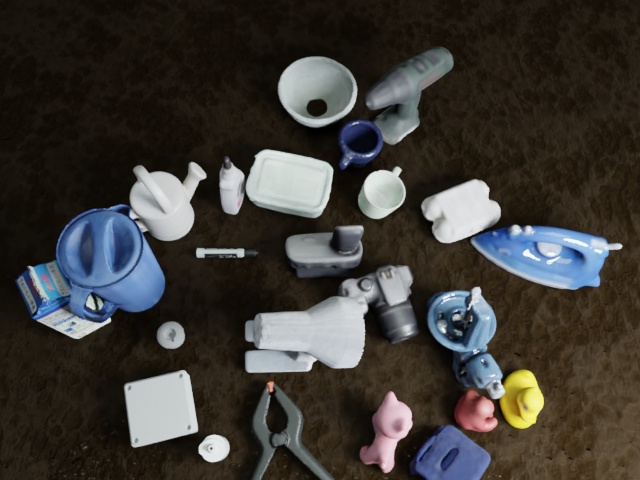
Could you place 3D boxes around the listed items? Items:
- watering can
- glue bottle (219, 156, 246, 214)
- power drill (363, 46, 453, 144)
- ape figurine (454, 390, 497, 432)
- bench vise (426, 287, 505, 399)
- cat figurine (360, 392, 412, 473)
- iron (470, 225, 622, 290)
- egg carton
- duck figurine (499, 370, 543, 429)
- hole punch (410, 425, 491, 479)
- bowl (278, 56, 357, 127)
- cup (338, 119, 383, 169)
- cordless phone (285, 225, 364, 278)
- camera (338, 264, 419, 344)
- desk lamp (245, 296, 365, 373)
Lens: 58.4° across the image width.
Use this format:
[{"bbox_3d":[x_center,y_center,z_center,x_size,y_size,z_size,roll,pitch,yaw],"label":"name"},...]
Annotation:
[{"bbox_3d":[-0.296,-0.083,1.070,0.101,0.194,0.173,30,71,8],"label":"watering can"},{"bbox_3d":[-0.172,-0.115,1.100,0.037,0.173,0.078,10,70,1],"label":"glue bottle"},{"bbox_3d":[0.167,-0.287,1.163,0.230,0.208,0.075,-40,77,-15],"label":"power drill"},{"bbox_3d":[0.282,0.304,1.021,0.076,0.092,0.078,-12,71,-7],"label":"ape figurine"},{"bbox_3d":[0.278,0.164,1.002,0.121,0.220,0.207,-39,77,-15],"label":"bench vise"},{"bbox_3d":[0.120,0.333,0.987,0.067,0.118,0.128,19,70,4],"label":"cat figurine"},{"bbox_3d":[0.435,0.009,1.109,0.258,0.141,0.119,12,70,1],"label":"iron"},{"bbox_3d":[0.286,-0.058,1.162,0.150,0.069,0.107,-23,73,-11],"label":"egg carton"},{"bbox_3d":[0.374,0.286,1.036,0.077,0.086,0.104,11,70,1],"label":"duck figurine"},{"bbox_3d":[0.222,0.385,0.989,0.101,0.091,0.109,40,73,11],"label":"hole punch"},{"bbox_3d":[-0.007,-0.305,1.230,0.167,0.075,0.167,1,70,-3],"label":"bowl"},{"bbox_3d":[0.072,-0.178,1.178,0.091,0.095,0.118,32,72,8],"label":"cup"},{"bbox_3d":[0.010,0.004,1.062,0.147,0.185,0.094,-5,71,-5],"label":"cordless phone"},{"bbox_3d":[0.120,0.125,1.070,0.143,0.101,0.136,-17,72,-9],"label":"camera"},{"bbox_3d":[-0.034,0.169,0.985,0.203,0.213,0.118,-2,70,-4],"label":"desk lamp"}]
